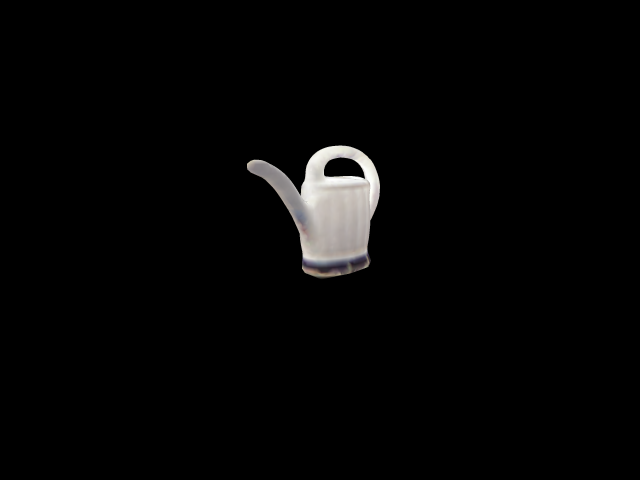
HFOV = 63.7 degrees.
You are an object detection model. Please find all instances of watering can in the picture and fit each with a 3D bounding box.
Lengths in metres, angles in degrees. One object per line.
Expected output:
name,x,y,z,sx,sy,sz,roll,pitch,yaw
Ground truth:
watering can,0.003,-0.043,0.850,0.104,0.223,0.350,6,11,36
